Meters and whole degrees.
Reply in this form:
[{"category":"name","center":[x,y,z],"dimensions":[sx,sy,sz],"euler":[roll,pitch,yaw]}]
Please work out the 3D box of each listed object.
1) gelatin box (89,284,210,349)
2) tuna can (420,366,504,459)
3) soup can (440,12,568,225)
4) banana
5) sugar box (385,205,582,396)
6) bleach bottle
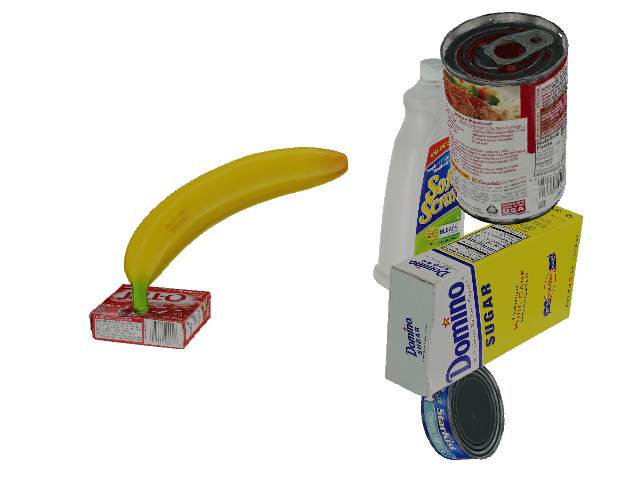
[{"category":"gelatin box","center":[-0.152,0.066,0.959],"dimensions":[0.089,0.030,0.073],"euler":[5,19,13]},{"category":"tuna can","center":[0.127,0.152,0.952],"dimensions":[0.034,0.086,0.085],"euler":[-14,-9,40]},{"category":"soup can","center":[0.105,-0.067,0.604],"dimensions":[0.068,0.102,0.068],"euler":[-6,42,6]},{"category":"banana","center":[-0.072,-0.021,0.782],"dimensions":[0.197,0.070,0.037],"euler":[-37,-21,-18]},{"category":"sugar box","center":[0.123,0.040,0.784],"dimensions":[0.048,0.093,0.175],"euler":[23,33,39]},{"category":"bleach bottle","center":[0.113,-0.072,1.171],"dimensions":[0.102,0.251,0.068],"euler":[-14,27,-31]}]
